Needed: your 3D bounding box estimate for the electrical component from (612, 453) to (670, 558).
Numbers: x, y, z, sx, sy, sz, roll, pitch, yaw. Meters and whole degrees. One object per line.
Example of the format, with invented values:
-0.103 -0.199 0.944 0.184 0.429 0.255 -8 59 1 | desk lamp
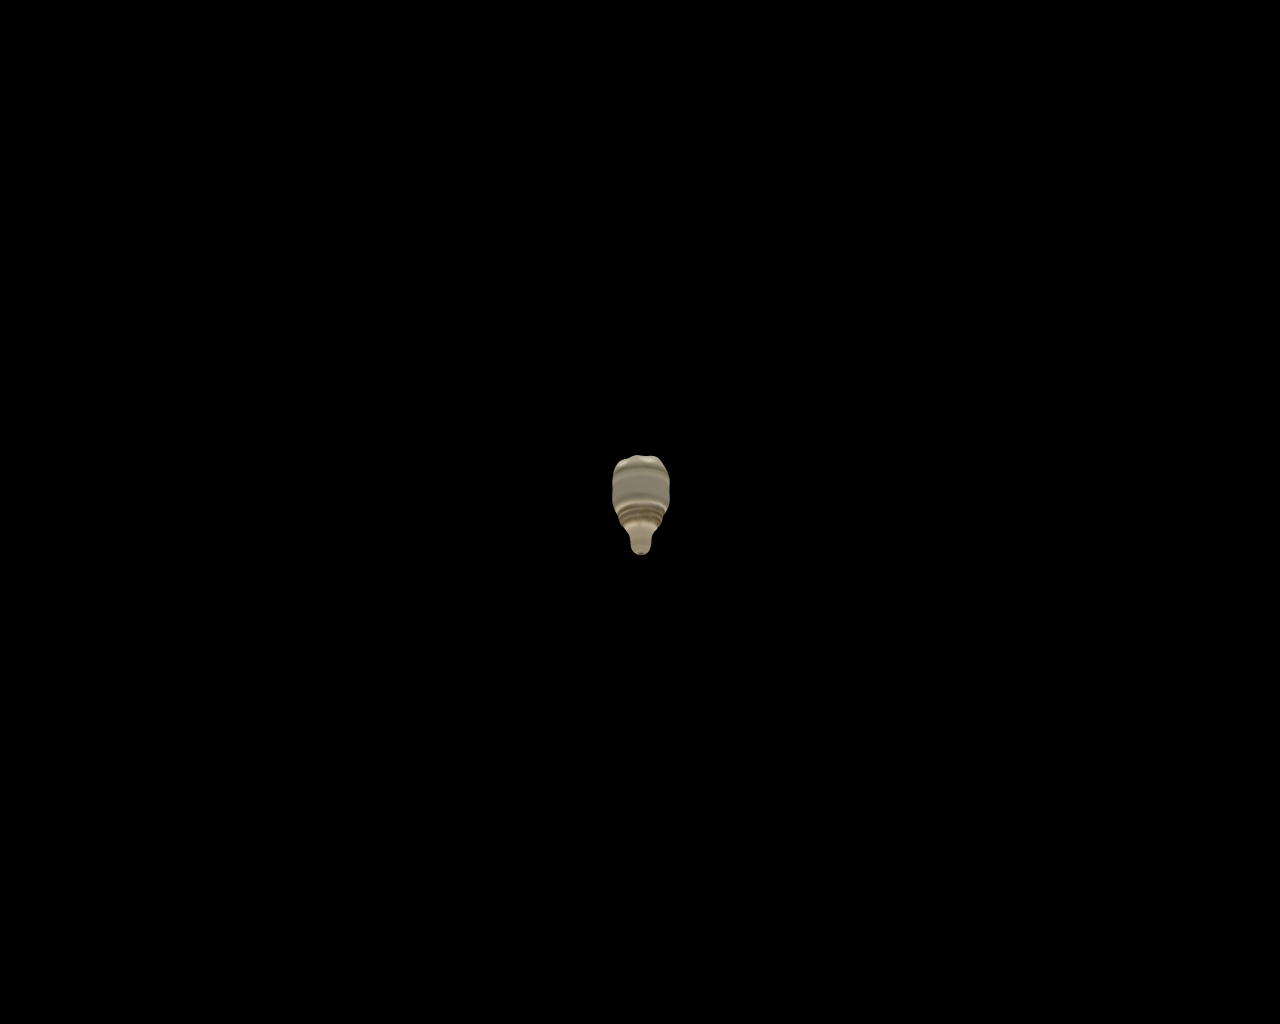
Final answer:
0.001 -0.003 0.650 0.035 0.061 0.035 0 -24 0 | electrical component
